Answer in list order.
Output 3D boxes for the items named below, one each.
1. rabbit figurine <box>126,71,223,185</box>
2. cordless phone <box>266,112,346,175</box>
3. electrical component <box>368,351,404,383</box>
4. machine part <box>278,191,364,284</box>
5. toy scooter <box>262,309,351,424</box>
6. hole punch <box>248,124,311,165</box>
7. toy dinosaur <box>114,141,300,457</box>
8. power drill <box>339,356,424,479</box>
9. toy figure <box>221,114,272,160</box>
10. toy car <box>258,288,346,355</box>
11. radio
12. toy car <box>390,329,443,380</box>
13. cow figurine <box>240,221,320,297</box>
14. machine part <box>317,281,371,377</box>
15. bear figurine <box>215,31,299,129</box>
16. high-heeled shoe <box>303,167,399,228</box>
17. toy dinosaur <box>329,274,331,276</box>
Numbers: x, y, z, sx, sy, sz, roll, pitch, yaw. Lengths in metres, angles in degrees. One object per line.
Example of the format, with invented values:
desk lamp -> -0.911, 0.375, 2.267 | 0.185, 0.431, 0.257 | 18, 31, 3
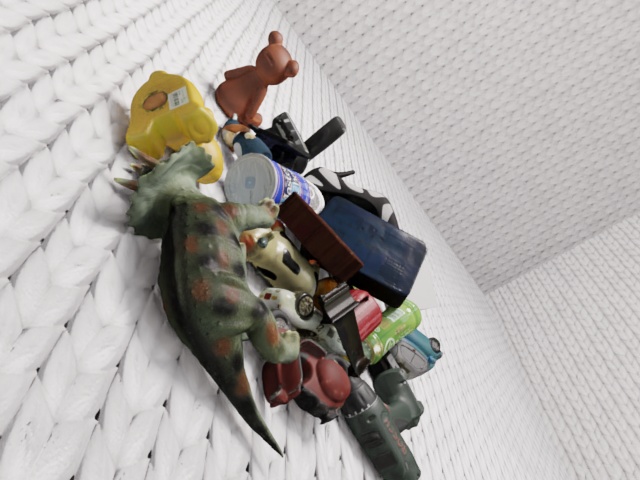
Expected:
rabbit figurine -> -0.208, -0.155, 0.805 | 0.162, 0.122, 0.173 | 59, 1, 38
cordless phone -> -0.036, -0.256, 1.275 | 0.088, 0.184, 0.146 | 13, 47, -60
electrical component -> 0.139, 0.275, 1.056 | 0.119, 0.048, 0.075 | 59, 18, 12
machine part -> -0.002, -0.003, 0.916 | 0.179, 0.056, 0.179 | 48, 2, -2
toy scooter -> -0.025, 0.187, 0.721 | 0.183, 0.075, 0.135 | 47, 21, -23
hole punch -> -0.101, -0.181, 1.164 | 0.116, 0.092, 0.142 | 33, 9, 27
toy dinosaur -> -0.131, 0.044, 0.626 | 0.192, 0.131, 0.405 | 17, 47, -47
power drill -> 0.104, 0.278, 0.904 | 0.232, 0.086, 0.207 | 62, 14, 8
toy figure -> -0.149, -0.190, 1.035 | 0.058, 0.064, 0.155 | 2, 33, -46
toy car -> -0.016, 0.131, 0.832 | 0.201, 0.074, 0.056 | 43, 61, -40
radio -> 0.088, 0.020, 1.056 | 0.230, 0.131, 0.073 | 29, -26, 7
toy car -> 0.182, 0.242, 1.146 | 0.161, 0.109, 0.103 | 42, 39, -19
cow figurine -> -0.076, 0.028, 0.850 | 0.194, 0.085, 0.127 | 51, 13, -26
machine part -> 0.039, 0.135, 0.805 | 0.084, 0.039, 0.138 | -26, 101, -55
bear figurine -> -0.127, -0.342, 1.156 | 0.120, 0.196, 0.132 | 56, 16, 6
high-heeled shoe -> 0.063, -0.058, 1.132 | 0.145, 0.086, 0.249 | -21, 66, -27
toy dinosaur -> 0.081, 0.033, 1.240 | 0.471, 0.105, 0.199 | 35, 34, -31
